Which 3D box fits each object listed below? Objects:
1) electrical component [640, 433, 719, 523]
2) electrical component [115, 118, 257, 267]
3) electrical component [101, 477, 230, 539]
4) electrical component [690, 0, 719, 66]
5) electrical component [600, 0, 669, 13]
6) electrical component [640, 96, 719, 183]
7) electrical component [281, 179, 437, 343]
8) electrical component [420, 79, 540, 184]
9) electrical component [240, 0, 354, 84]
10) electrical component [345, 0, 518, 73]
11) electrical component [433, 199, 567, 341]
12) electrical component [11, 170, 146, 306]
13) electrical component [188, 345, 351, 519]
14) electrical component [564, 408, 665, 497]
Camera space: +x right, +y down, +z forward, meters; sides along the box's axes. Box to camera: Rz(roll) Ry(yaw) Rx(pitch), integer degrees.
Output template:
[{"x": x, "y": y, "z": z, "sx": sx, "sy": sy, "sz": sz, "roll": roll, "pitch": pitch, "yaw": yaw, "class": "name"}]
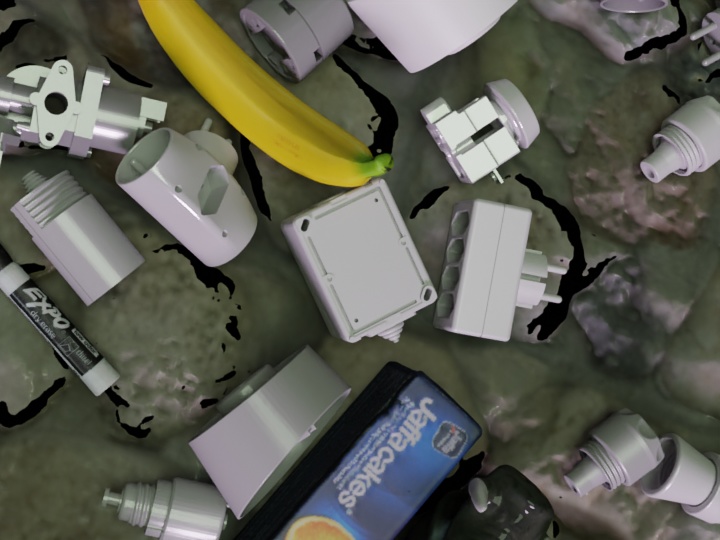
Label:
[{"x": 0.221, "y": 0.138, "z": 0.711, "sx": 0.055, "sy": 0.045, "sz": 0.045, "roll": 25, "pitch": 86, "yaw": -11, "class": "electrical component"}, {"x": -0.096, "y": -0.056, "z": 0.640, "sx": 0.077, "sy": 0.043, "sz": 0.079, "roll": 46, "pitch": 46, "yaw": -34, "class": "electrical component"}, {"x": -0.115, "y": 0.144, "z": 0.645, "sx": 0.078, "sy": 0.040, "sz": 0.040, "roll": 14, "pitch": 88, "yaw": -11, "class": "electrical component"}, {"x": 0.256, "y": -0.162, "z": 0.714, "sx": 0.079, "sy": 0.044, "sz": 0.077, "roll": -29, "pitch": 96, "yaw": -10, "class": "electrical component"}, {"x": 0.197, "y": -0.209, "z": 0.702, "sx": 0.079, "sy": 0.043, "sz": 0.077, "roll": 3, "pitch": 90, "yaw": -11, "class": "electrical component"}, {"x": 0.214, "y": -0.082, "z": 0.708, "sx": 0.062, "sy": 0.043, "sz": 0.043, "roll": -37, "pitch": 98, "yaw": -8, "class": "electrical component"}, {"x": 0.000, "y": 0.000, "z": 0.655, "sx": 0.062, "sy": 0.061, "sz": 0.096, "roll": -26, "pitch": 97, "yaw": -12, "class": "electrical component"}, {"x": 0.079, "y": -0.088, "z": 0.679, "sx": 0.055, "sy": 0.048, "sz": 0.066, "roll": -34, "pitch": 97, "yaw": -2, "class": "electrical component"}, {"x": -0.037, "y": -0.149, "z": 0.650, "sx": 0.047, "sy": 0.055, "sz": 0.055, "roll": -41, "pitch": 98, "yaw": -12, "class": "electrical component"}, {"x": 0.050, "y": -0.166, "z": 0.647, "sx": 0.099, "sy": 0.099, "sz": 0.064, "roll": -40, "pitch": 104, "yaw": -8, "class": "electrical component"}, {"x": 0.095, "y": 0.003, "z": 0.682, "sx": 0.076, "sy": 0.047, "sz": 0.083, "roll": 11, "pitch": 89, "yaw": -12, "class": "electrical component"}, {"x": -0.168, "y": -0.024, "z": 0.630, "sx": 0.043, "sy": 0.043, "sz": 0.081, "roll": -39, "pitch": 98, "yaw": -9, "class": "electrical component"}, {"x": -0.050, "y": 0.092, "z": 0.630, "sx": 0.099, "sy": 0.099, "sz": 0.064, "roll": -39, "pitch": 91, "yaw": -9, "class": "electrical component"}, {"x": 0.163, "y": 0.123, "z": 0.700, "sx": 0.062, "sy": 0.043, "sz": 0.043, "roll": -34, "pitch": 97, "yaw": -8, "class": "electrical component"}]
